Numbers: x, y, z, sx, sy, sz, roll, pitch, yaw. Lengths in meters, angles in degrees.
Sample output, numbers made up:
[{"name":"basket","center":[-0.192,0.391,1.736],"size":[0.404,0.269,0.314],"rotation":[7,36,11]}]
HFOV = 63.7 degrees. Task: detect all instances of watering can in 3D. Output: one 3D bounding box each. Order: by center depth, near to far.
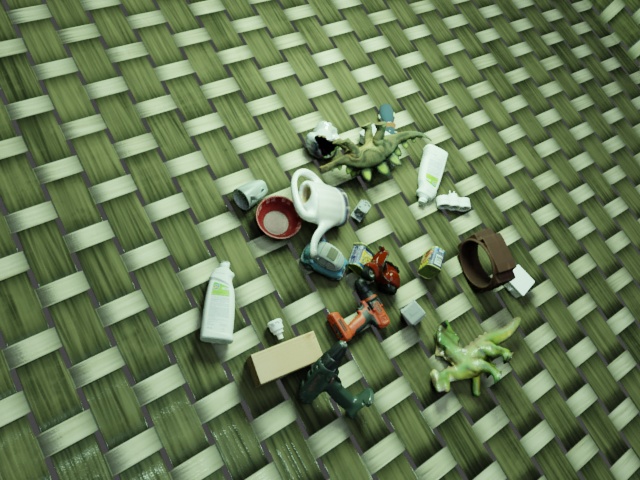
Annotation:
[{"name":"watering can","center":[0.005,-0.088,1.742],"size":[0.224,0.354,0.102],"rotation":[10,-35,-39]}]

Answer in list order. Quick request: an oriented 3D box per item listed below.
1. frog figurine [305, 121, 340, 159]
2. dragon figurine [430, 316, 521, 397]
[{"name":"frog figurine","center":[0.009,-0.378,1.933],"size":[0.137,0.120,0.163],"rotation":[-7,33,-11]},{"name":"dragon figurine","center":[0.506,0.362,1.746],"size":[0.244,0.418,0.119],"rotation":[34,-30,8]}]
